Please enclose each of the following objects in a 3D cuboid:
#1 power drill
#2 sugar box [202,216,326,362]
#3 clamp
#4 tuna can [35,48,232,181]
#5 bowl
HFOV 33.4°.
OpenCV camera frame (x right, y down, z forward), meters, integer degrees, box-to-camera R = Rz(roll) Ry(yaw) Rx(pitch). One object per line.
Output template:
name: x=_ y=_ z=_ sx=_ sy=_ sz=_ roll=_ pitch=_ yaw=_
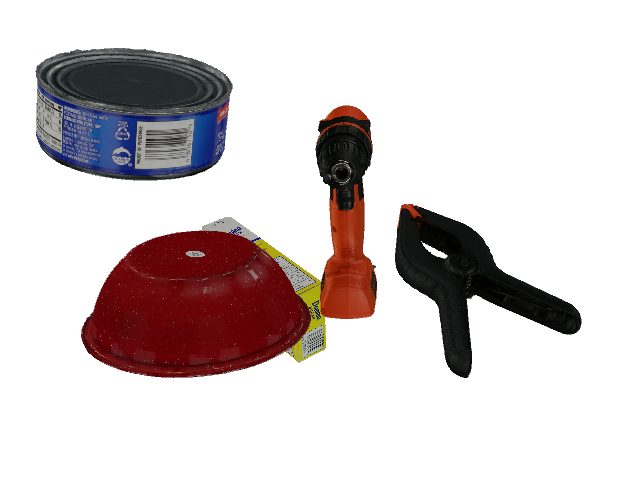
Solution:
power drill: x=0.025 y=-0.024 z=1.017 sx=0.057 sy=0.188 sz=0.184 roll=1 pitch=20 yaw=5
sugar box: x=-0.064 y=0.051 z=1.182 sx=0.048 sy=0.093 sz=0.176 roll=-23 pitch=40 yaw=-29
clamp: x=0.122 y=0.031 z=0.843 sx=0.120 sy=0.039 sz=0.171 roll=-6 pitch=46 yaw=-25
tuna can: x=-0.083 y=-0.058 z=0.478 sx=0.086 sy=0.034 sz=0.086 roll=6 pitch=25 yaw=-3
bowl: x=-0.087 y=0.034 z=0.745 sx=0.162 sy=0.055 sz=0.162 roll=-2 pitch=21 yaw=0
